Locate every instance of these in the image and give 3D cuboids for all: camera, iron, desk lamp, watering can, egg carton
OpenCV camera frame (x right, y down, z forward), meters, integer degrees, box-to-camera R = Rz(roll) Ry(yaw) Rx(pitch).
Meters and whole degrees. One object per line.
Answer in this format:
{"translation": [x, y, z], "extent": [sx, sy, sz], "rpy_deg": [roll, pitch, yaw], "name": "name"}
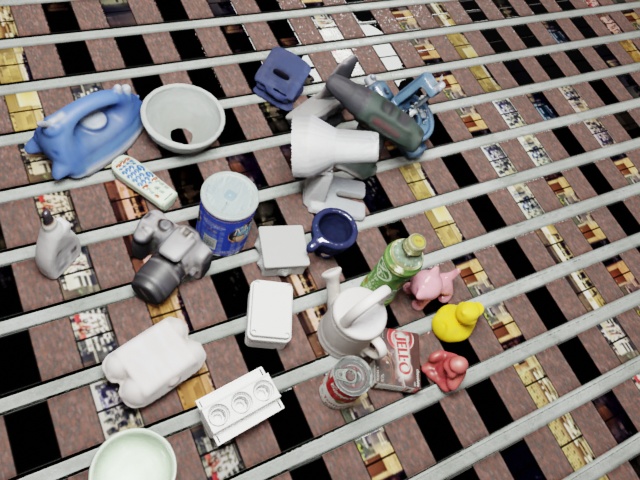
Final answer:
{"translation": [-0.279, 0.033, 1.008], "extent": [0.143, 0.100, 0.137], "rpy_deg": [33, 57, 3], "name": "camera"}
{"translation": [-0.426, -0.232, 1.090], "extent": [0.118, 0.141, 0.259], "rpy_deg": [41, 58, 8], "name": "iron"}
{"translation": [0.022, -0.149, 1.138], "extent": [0.203, 0.213, 0.118], "rpy_deg": [9, 59, -12], "name": "desk lamp"}
{"translation": [0.060, 0.128, 1.003], "extent": [0.173, 0.194, 0.101], "rpy_deg": [35, 57, 4], "name": "watering can"}
{"translation": [-0.268, 0.199, 0.936], "extent": [0.151, 0.069, 0.107], "rpy_deg": [-35, 76, -30], "name": "egg carton"}

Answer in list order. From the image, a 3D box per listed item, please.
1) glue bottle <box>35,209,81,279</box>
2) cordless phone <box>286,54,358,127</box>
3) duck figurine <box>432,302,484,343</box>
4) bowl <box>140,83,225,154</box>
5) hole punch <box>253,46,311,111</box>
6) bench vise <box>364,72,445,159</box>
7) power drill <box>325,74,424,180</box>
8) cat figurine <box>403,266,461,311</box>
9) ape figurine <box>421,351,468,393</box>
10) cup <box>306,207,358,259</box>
{"translation": [-0.434, -0.002, 0.938], "extent": [0.037, 0.173, 0.078], "rpy_deg": [32, 57, 3], "name": "glue bottle"}
{"translation": [0.010, -0.320, 1.248], "extent": [0.094, 0.185, 0.148], "rpy_deg": [39, 58, 8], "name": "cordless phone"}
{"translation": [0.275, 0.152, 1.120], "extent": [0.105, 0.086, 0.077], "rpy_deg": [-19, 68, -25], "name": "duck figurine"}
{"translation": [-0.282, -0.236, 1.177], "extent": [0.168, 0.074, 0.167], "rpy_deg": [8, 59, -13], "name": "bowl"}
{"translation": [-0.085, -0.367, 1.302], "extent": [0.108, 0.091, 0.101], "rpy_deg": [30, 57, 1], "name": "hole punch"}
{"translation": [0.178, -0.303, 1.270], "extent": [0.207, 0.219, 0.122], "rpy_deg": [32, 57, 3], "name": "bench vise"}
{"translation": [0.093, -0.228, 1.208], "extent": [0.229, 0.208, 0.076], "rpy_deg": [24, 57, -3], "name": "power drill"}
{"translation": [0.221, 0.086, 1.123], "extent": [0.128, 0.117, 0.067], "rpy_deg": [-17, 67, -24], "name": "cat figurine"}
{"translation": [0.241, 0.238, 1.058], "extent": [0.076, 0.092, 0.078], "rpy_deg": [2, 61, -16], "name": "ape figurine"}
{"translation": [0.010, 0.004, 1.118], "extent": [0.091, 0.095, 0.118], "rpy_deg": [45, 59, 11], "name": "cup"}
